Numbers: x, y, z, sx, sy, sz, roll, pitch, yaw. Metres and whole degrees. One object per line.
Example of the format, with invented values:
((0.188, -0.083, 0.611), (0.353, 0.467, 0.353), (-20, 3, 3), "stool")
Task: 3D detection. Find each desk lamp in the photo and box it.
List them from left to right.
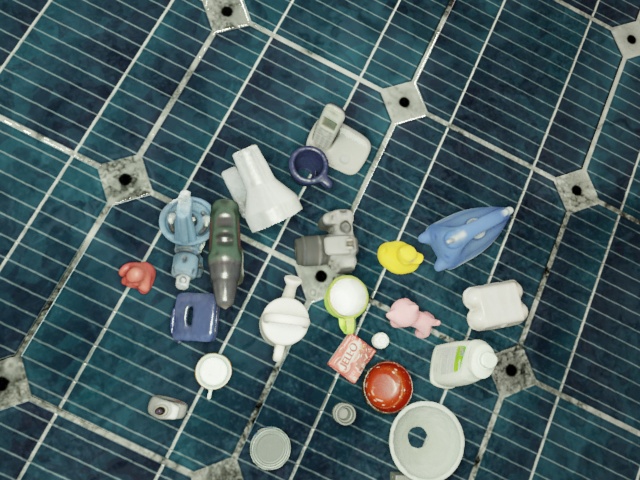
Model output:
((-0.134, -0.107, 1.237), (0.118, 0.213, 0.203), (-27, 83, -13), "desk lamp")

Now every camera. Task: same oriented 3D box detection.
((0.012, 0.005, 1.294), (0.137, 0.100, 0.143), (-4, 78, -9), "camera")

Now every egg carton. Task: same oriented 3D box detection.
((0.409, 0.154, 1.339), (0.150, 0.069, 0.107), (-10, 79, -11), "egg carton")

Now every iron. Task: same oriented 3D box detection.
((0.367, -0.030, 1.336), (0.258, 0.141, 0.118), (-27, 83, -13), "iron")

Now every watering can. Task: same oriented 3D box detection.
((-0.074, 0.163, 1.197), (0.101, 0.194, 0.173), (-10, 79, -10), "watering can")

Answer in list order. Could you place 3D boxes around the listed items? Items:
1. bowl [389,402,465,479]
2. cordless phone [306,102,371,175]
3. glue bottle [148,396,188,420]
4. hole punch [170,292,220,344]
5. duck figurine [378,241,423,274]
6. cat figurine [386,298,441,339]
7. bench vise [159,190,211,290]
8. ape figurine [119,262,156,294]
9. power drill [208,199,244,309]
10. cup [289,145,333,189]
((0.223, 0.436, 1.245), (0.167, 0.074, 0.167), (2, 77, -8), "bowl")
((0.051, -0.236, 1.309), (0.147, 0.185, 0.094), (26, 75, -2), "cordless phone")
((-0.307, 0.335, 1.134), (0.078, 0.173, 0.037), (14, 76, -5), "glue bottle")
((-0.267, 0.167, 1.220), (0.101, 0.091, 0.109), (5, 77, -8), "hole punch")
((0.189, 0.035, 1.322), (0.104, 0.086, 0.077), (18, 76, -4), "duck figurine")
((0.206, 0.170, 1.279), (0.128, 0.117, 0.067), (20, 75, -4), "cat figurine")
((-0.266, -0.010, 1.192), (0.121, 0.219, 0.207), (-13, 80, -11), "bench vise")
((-0.389, 0.077, 1.220), (0.076, 0.092, 0.078), (-30, 84, -14), "ape figurine")
((-0.196, 0.039, 1.198), (0.076, 0.208, 0.230), (-2, 78, -9), "power drill")
((-0.020, -0.152, 1.326), (0.118, 0.095, 0.092), (42, 75, 2), "cup")
